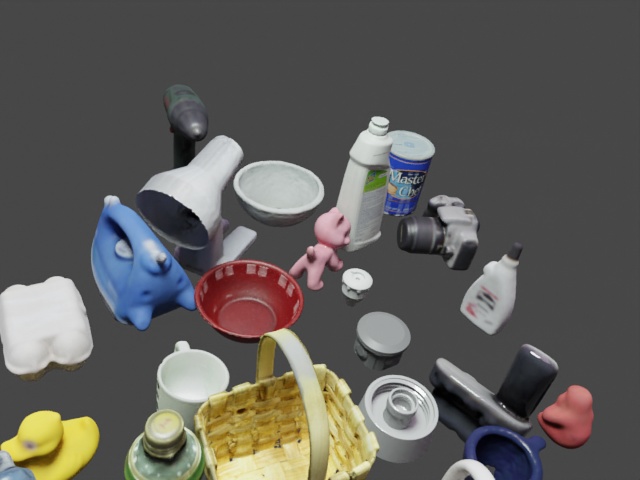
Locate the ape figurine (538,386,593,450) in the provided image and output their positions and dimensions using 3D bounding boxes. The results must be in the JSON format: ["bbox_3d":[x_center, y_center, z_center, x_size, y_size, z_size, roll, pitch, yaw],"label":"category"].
[{"bbox_3d":[0.345,0.236,0.788,0.078,0.092,0.076,4,39,-10],"label":"ape figurine"}]

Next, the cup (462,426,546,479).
[{"bbox_3d":[0.217,0.283,0.695,0.118,0.095,0.091,-14,46,-29],"label":"cup"}]

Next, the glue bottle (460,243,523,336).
[{"bbox_3d":[0.282,0.071,0.908,0.037,0.173,0.078,-27,52,-38],"label":"glue bottle"}]

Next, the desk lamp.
[{"bbox_3d":[-0.182,-0.045,0.895,0.117,0.213,0.203,21,40,12],"label":"desk lamp"}]

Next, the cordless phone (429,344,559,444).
[{"bbox_3d":[0.225,0.181,0.750,0.147,0.185,0.094,33,43,24],"label":"cordless phone"}]

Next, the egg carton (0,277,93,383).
[{"bbox_3d":[-0.367,0.116,0.766,0.107,0.069,0.150,-13,45,-28],"label":"egg carton"}]

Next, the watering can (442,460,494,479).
[{"bbox_3d":[0.130,0.300,0.573,0.173,0.194,0.100,-15,46,-29],"label":"watering can"}]

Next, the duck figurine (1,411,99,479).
[{"bbox_3d":[-0.302,0.224,0.639,0.105,0.086,0.077,-22,50,-35],"label":"duck figurine"}]

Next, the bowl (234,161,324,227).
[{"bbox_3d":[-0.079,-0.075,1.069,0.167,0.075,0.167,7,39,-6],"label":"bowl"}]

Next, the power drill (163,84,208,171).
[{"bbox_3d":[-0.241,-0.172,1.038,0.076,0.208,0.229,-6,42,-21],"label":"power drill"}]

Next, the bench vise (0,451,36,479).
[{"bbox_3d":[-0.264,0.264,0.492,0.207,0.220,0.122,29,42,20],"label":"bench vise"}]

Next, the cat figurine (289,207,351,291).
[{"bbox_3d":[0.009,0.003,0.963,0.067,0.118,0.128,27,41,18],"label":"cat figurine"}]

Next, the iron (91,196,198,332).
[{"bbox_3d":[-0.284,0.010,0.859,0.119,0.141,0.257,-21,49,-34],"label":"iron"}]

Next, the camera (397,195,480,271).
[{"bbox_3d":[0.215,-0.025,1.065,0.137,0.101,0.143,3,40,-11],"label":"camera"}]
